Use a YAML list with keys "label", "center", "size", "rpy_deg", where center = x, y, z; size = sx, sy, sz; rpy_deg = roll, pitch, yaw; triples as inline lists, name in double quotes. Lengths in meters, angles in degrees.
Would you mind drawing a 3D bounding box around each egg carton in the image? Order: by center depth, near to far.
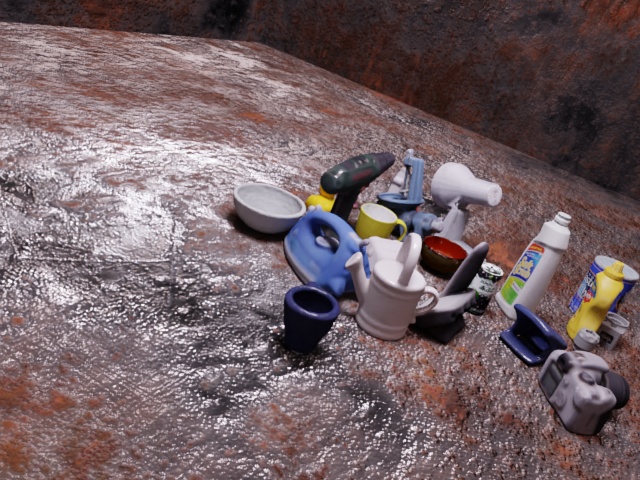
- label: "egg carton"
  center: [0.148, 0.050, 1.246]
  size: [0.107, 0.069, 0.150]
  rpy_deg: [11, 26, -16]

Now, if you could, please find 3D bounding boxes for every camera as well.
- label: "camera"
  center: [0.480, 0.260, 1.006]
  size: [0.137, 0.101, 0.143]
  rpy_deg: [14, 25, -10]

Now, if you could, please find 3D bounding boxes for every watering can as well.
- label: "watering can"
  center: [0.132, 0.075, 1.036]
  size: [0.173, 0.194, 0.100]
  rpy_deg: [8, 27, -21]

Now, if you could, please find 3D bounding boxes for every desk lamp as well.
- label: "desk lamp"
  center: [0.368, -0.072, 1.471]
  size: [0.118, 0.213, 0.202]
  rpy_deg: [-1, 31, -35]

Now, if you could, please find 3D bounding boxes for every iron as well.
- label: "iron"
  center: [0.011, 0.004, 1.161]
  size: [0.119, 0.141, 0.257]
  rpy_deg: [-3, 32, -38]

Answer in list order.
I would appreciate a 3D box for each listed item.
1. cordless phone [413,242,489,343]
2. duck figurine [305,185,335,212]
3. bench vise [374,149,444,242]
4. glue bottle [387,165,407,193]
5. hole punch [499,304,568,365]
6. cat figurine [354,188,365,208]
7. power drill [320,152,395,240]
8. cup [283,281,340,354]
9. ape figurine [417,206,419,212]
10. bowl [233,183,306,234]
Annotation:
- label: "cordless phone"
  center: [0.257, 0.090, 1.102]
  size: [0.094, 0.185, 0.148]
  rpy_deg: [29, 27, 21]
- label: "duck figurine"
  center: [0.012, -0.116, 1.470]
  size: [0.077, 0.086, 0.105]
  rpy_deg: [33, 29, 28]
- label: "bench vise"
  center: [0.239, -0.103, 1.441]
  size: [0.207, 0.220, 0.122]
  rpy_deg: [29, 27, 21]
- label: "glue bottle"
  center: [0.214, -0.145, 1.563]
  size: [0.037, 0.173, 0.078]
  rpy_deg: [28, 27, 21]
- label: "hole punch"
  center: [0.432, 0.183, 1.142]
  size: [0.101, 0.091, 0.108]
  rpy_deg: [2, 30, -31]
- label: "cat figurine"
  center: [0.088, -0.154, 1.562]
  size: [0.067, 0.118, 0.127]
  rpy_deg: [13, 26, -11]
- label: "power drill"
  center: [0.077, -0.107, 1.353]
  size: [0.075, 0.208, 0.230]
  rpy_deg: [34, 29, 30]
- label: "cup"
  center: [-0.023, 0.129, 0.940]
  size: [0.092, 0.095, 0.117]
  rpy_deg: [14, 25, -8]
- label: "ape figurine"
  center: [0.237, -0.078, 1.537]
  size: [0.076, 0.092, 0.078]
  rpy_deg: [17, 25, -3]
- label: "bowl"
  center: [-0.120, -0.061, 1.284]
  size: [0.167, 0.075, 0.167]
  rpy_deg: [15, 25, -7]
